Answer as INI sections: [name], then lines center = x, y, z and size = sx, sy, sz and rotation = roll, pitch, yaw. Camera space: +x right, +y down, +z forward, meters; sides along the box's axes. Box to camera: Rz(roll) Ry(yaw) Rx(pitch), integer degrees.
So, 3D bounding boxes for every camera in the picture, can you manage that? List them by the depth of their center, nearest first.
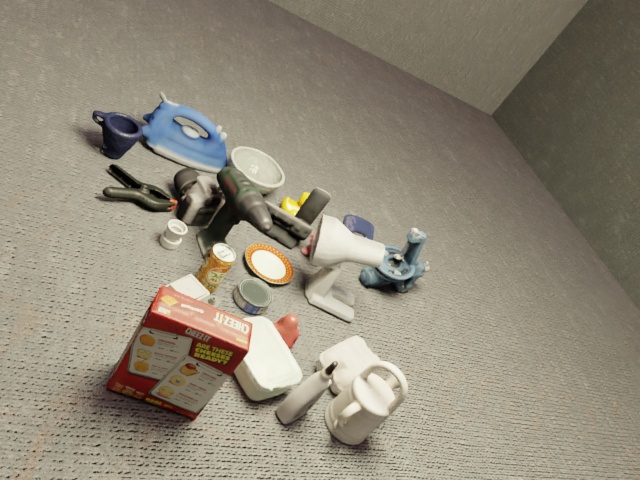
[camera]
center = -0.283, -0.116, 1.388
size = 0.144, 0.100, 0.136
rotation = -4, 50, -47

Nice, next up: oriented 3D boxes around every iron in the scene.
[iron]
center = -0.335, -0.280, 1.510
size = 0.259, 0.141, 0.118
rotation = 23, 35, -22

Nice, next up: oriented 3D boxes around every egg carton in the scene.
[egg carton]
center = 0.065, 0.275, 1.257
size = 0.107, 0.069, 0.151
rotation = 49, 33, 18

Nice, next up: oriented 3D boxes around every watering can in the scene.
[watering can]
center = 0.102, 0.308, 1.132
size = 0.101, 0.194, 0.173
rotation = 38, 32, 1

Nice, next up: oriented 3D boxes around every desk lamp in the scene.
[desk lamp]
center = 0.045, 0.061, 1.376
size = 0.204, 0.213, 0.118
rotation = 28, 33, -15

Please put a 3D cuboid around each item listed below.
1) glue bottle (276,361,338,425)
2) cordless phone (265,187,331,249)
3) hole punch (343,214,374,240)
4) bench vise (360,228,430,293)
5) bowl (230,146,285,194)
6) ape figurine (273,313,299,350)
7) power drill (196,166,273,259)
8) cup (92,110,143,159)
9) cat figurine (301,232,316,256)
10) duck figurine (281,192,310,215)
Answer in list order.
[glue bottle]
center = -0.013, 0.280, 1.076
size = 0.078, 0.173, 0.037
rotation = -11, 55, -50
[cordless phone]
center = -0.066, -0.083, 1.479
size = 0.148, 0.185, 0.094
rotation = 28, 33, -14
[hole punch]
center = 0.103, -0.005, 1.633
size = 0.109, 0.091, 0.101
rotation = 20, 36, -25
[bench vise]
center = 0.233, 0.044, 1.576
size = 0.208, 0.219, 0.121
rotation = -12, 56, -51
[bowl]
center = -0.186, -0.180, 1.591
size = 0.168, 0.074, 0.167
rotation = 26, 34, -18
[ape figurine]
center = -0.074, 0.191, 1.208
size = 0.078, 0.092, 0.076
rotation = 26, 33, -17
[power drill]
center = -0.194, -0.045, 1.282
size = 0.076, 0.208, 0.229
rotation = 6, 43, -40
[cup]
center = -0.492, -0.247, 1.358
size = 0.118, 0.095, 0.091
rotation = 27, 33, -16
[cat figurine]
center = 0.014, 0.005, 1.507
size = 0.067, 0.117, 0.128
rotation = 48, 33, 17
[duck figurine]
center = -0.051, -0.098, 1.607
size = 0.105, 0.086, 0.077
rotation = 28, 33, -14
